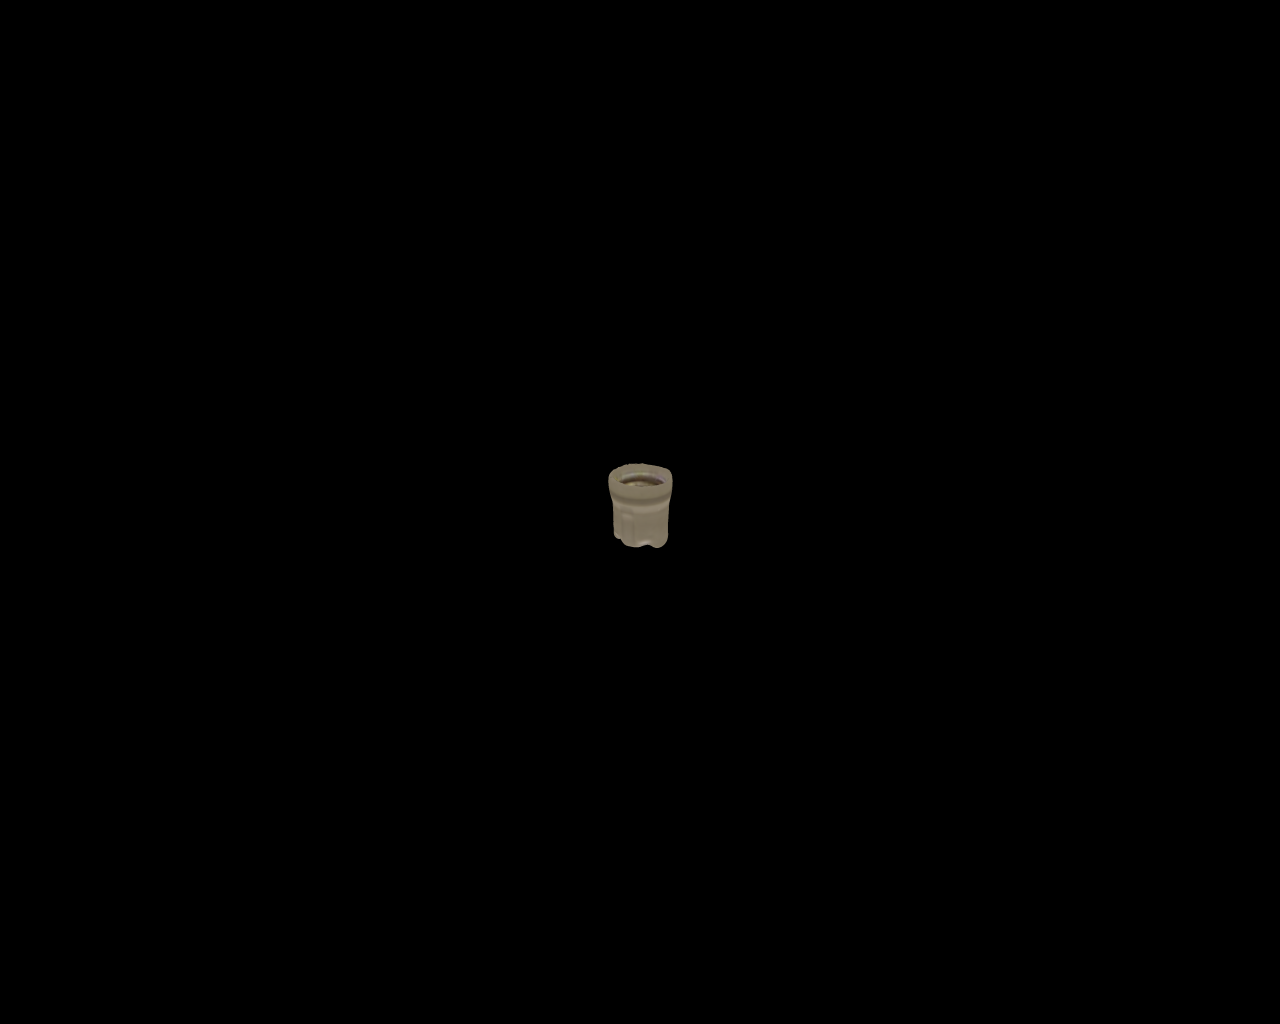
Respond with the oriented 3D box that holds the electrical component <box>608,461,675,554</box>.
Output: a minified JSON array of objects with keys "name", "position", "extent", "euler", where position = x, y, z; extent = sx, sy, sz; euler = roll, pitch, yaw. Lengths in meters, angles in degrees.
[{"name":"electrical component","position":[0.001,-0.003,0.650],"extent":[0.040,0.046,0.040],"euler":[0,25,0]}]
